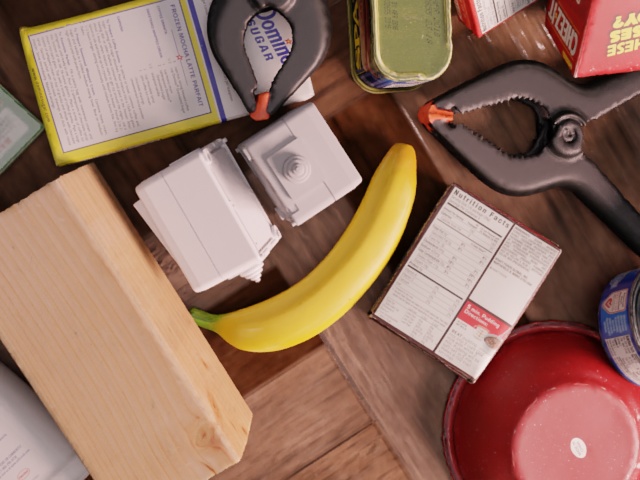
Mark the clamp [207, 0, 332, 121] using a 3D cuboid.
[{"bbox_3d":[-0.019,-0.162,0.673,0.120,0.039,0.171,-2,100,6],"label":"clamp"}]

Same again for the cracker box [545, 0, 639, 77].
[{"bbox_3d":[0.242,-0.215,0.669,0.164,0.072,0.214,-7,137,-8],"label":"cracker box"}]

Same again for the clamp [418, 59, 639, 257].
[{"bbox_3d":[0.172,-0.064,0.749,0.209,0.036,0.164,0,94,-10],"label":"clamp"}]

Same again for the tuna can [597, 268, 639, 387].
[{"bbox_3d":[0.235,0.060,0.749,0.086,0.034,0.086,10,70,-31],"label":"tuna can"}]

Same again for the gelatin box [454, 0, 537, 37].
[{"bbox_3d":[0.128,-0.190,0.718,0.089,0.030,0.073,-32,142,-3],"label":"gelatin box"}]

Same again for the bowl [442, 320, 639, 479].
[{"bbox_3d":[0.171,0.140,0.756,0.162,0.055,0.162,-1,95,-7],"label":"bowl"}]

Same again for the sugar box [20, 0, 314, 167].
[{"bbox_3d":[-0.101,-0.116,0.710,0.176,0.048,0.093,-16,96,-9],"label":"sugar box"}]

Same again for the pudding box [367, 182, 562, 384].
[{"bbox_3d":[0.099,0.030,0.741,0.090,0.039,0.113,33,88,4],"label":"pudding box"}]

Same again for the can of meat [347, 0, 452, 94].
[{"bbox_3d":[0.052,-0.150,0.704,0.057,0.084,0.102,-4,95,-6],"label":"can of meat"}]

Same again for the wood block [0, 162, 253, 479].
[{"bbox_3d":[-0.137,0.063,0.691,0.091,0.090,0.206,-31,98,7],"label":"wood block"}]

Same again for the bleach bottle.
[{"bbox_3d":[-0.265,0.087,0.699,0.102,0.068,0.251,-43,96,-1],"label":"bleach bottle"}]

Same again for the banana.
[{"bbox_3d":[0.004,0.018,0.736,0.198,0.037,0.069,-39,98,-2],"label":"banana"}]
